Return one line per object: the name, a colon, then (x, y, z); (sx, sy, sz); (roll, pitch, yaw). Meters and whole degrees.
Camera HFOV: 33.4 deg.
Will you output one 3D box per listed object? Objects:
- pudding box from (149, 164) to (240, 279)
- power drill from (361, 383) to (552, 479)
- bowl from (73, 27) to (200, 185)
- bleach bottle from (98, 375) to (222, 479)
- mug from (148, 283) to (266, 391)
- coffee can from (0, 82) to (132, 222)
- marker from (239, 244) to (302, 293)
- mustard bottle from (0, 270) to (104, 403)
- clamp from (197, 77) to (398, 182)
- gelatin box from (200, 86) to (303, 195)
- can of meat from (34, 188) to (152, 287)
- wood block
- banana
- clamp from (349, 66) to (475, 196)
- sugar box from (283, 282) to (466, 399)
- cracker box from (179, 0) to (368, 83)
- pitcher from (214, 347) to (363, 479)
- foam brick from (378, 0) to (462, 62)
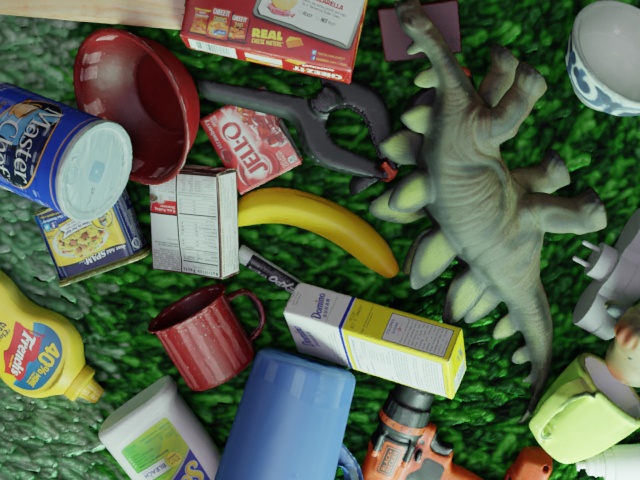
pudding box: (-0.130, -0.020, 1.101); (0.090, 0.039, 0.113); (7, 107, 27)
power drill: (0.147, 0.227, 1.141); (0.187, 0.057, 0.184); (21, 108, 3)
bowl: (-0.172, -0.139, 1.061); (0.162, 0.055, 0.162); (21, 127, 31)
bleach bottle: (-0.129, 0.276, 1.175); (0.102, 0.068, 0.251); (-36, 101, 7)
mug: (-0.111, 0.098, 1.121); (0.117, 0.093, 0.081); (-32, 105, -12)
coffee can: (-0.272, -0.088, 1.054); (0.140, 0.102, 0.103); (22, 106, 25)
marker: (-0.036, 0.044, 1.132); (0.121, 0.020, 0.020); (32, 104, -3)
mustard bottle: (-0.316, 0.114, 1.154); (0.191, 0.058, 0.096); (36, 101, -4)
clamp: (-0.007, -0.132, 1.054); (0.164, 0.036, 0.210); (-36, 90, -1)
gelatin box: (-0.070, -0.102, 1.094); (0.073, 0.030, 0.089); (-27, 99, 10)
can of meat: (-0.239, -0.008, 1.119); (0.102, 0.057, 0.084); (-19, 99, 8)
wood block: (-0.222, -0.258, 1.040); (0.206, 0.090, 0.090); (6, 103, 4)
banana: (-0.008, -0.015, 1.110); (0.198, 0.037, 0.070); (14, 122, 3)
clamp: (0.120, -0.089, 1.078); (0.120, 0.039, 0.172); (29, 111, -9)
sugar box: (0.056, 0.101, 1.076); (0.176, 0.093, 0.048); (18, 62, 20)
cracker box: (-0.028, -0.270, 1.006); (0.164, 0.072, 0.214); (12, 87, 1)
pitcher: (-0.035, 0.243, 1.106); (0.145, 0.149, 0.243); (14, 86, 23)
foam brick: (0.098, -0.206, 1.044); (0.078, 0.051, 0.053); (-5, 104, 6)
